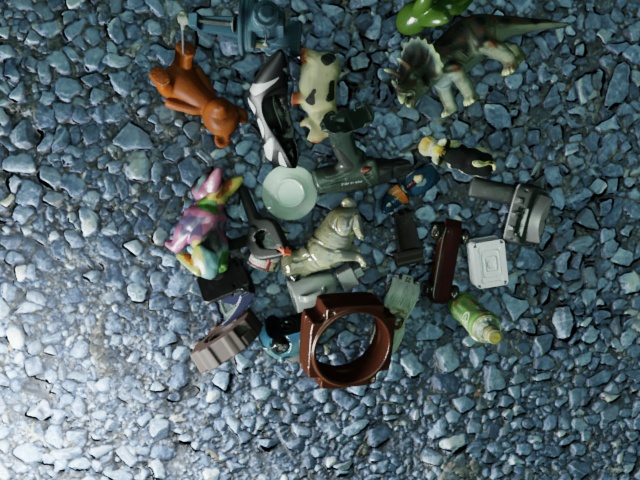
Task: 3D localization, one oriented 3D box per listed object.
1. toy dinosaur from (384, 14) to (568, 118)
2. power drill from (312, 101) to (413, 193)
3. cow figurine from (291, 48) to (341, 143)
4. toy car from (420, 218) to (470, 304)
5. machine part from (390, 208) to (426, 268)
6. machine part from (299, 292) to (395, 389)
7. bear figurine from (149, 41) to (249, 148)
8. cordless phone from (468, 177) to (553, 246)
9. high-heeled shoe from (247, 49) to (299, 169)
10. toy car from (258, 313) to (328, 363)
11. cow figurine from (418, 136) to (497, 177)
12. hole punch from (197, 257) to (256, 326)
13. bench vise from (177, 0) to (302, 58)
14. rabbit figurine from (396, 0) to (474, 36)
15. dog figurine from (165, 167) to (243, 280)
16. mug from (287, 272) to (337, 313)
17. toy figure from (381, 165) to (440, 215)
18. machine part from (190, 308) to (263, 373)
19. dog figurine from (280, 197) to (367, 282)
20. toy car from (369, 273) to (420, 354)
[{"bbox_3d":[0.317,-0.406,1.155,0.405,0.131,0.192,-38,101,-2],"label":"toy dinosaur"},{"bbox_3d":[0.087,-0.193,1.160,0.232,0.086,0.207,-16,146,-1],"label":"power drill"},{"bbox_3d":[0.003,-0.309,1.173,0.127,0.085,0.194,10,99,2],"label":"cow figurine"},{"bbox_3d":[0.293,0.051,1.264,0.089,0.053,0.202,8,93,-9],"label":"toy car"},{"bbox_3d":[0.202,-0.005,1.260,0.084,0.039,0.138,-8,103,4],"label":"machine part"},{"bbox_3d":[0.060,0.223,1.192,0.201,0.087,0.200,0,107,-16],"label":"machine part"},{"bbox_3d":[-0.249,-0.299,1.138,0.196,0.132,0.120,39,74,-3],"label":"bear figurine"},{"bbox_3d":[0.429,-0.067,1.249,0.184,0.089,0.146,13,101,6],"label":"cordless phone"},{"bbox_3d":[-0.078,-0.262,1.127,0.145,0.248,0.086,42,54,11],"label":"high-heeled shoe"},{"bbox_3d":[-0.062,0.234,1.268,0.162,0.109,0.102,-14,124,-11],"label":"toy car"},{"bbox_3d":[0.305,-0.185,1.201,0.167,0.098,0.068,14,106,-6],"label":"cow figurine"},{"bbox_3d":[-0.204,0.118,1.222,0.116,0.142,0.092,-26,124,-6],"label":"hole punch"},{"bbox_3d":[-0.157,-0.425,1.073,0.241,0.224,0.128,4,105,-3],"label":"bench vise"},{"bbox_3d":[0.239,-0.490,1.127,0.170,0.159,0.121,-39,110,20],"label":"rabbit figurine"},{"bbox_3d":[-0.233,-0.045,1.174,0.192,0.108,0.219,37,101,35],"label":"dog figurine"},{"bbox_3d":[-0.014,0.114,1.241,0.107,0.109,0.080,-20,93,-12],"label":"mug"},{"bbox_3d":[0.200,-0.113,1.227,0.154,0.058,0.064,-33,131,2],"label":"toy figure"},{"bbox_3d":[-0.212,0.223,1.218,0.179,0.179,0.056,-33,99,3],"label":"machine part"},{"bbox_3d":[-0.002,-0.001,1.202,0.191,0.121,0.172,-8,96,-4],"label":"dog figurine"},{"bbox_3d":[0.177,0.176,1.283,0.073,0.056,0.201,18,100,-6],"label":"toy car"}]
